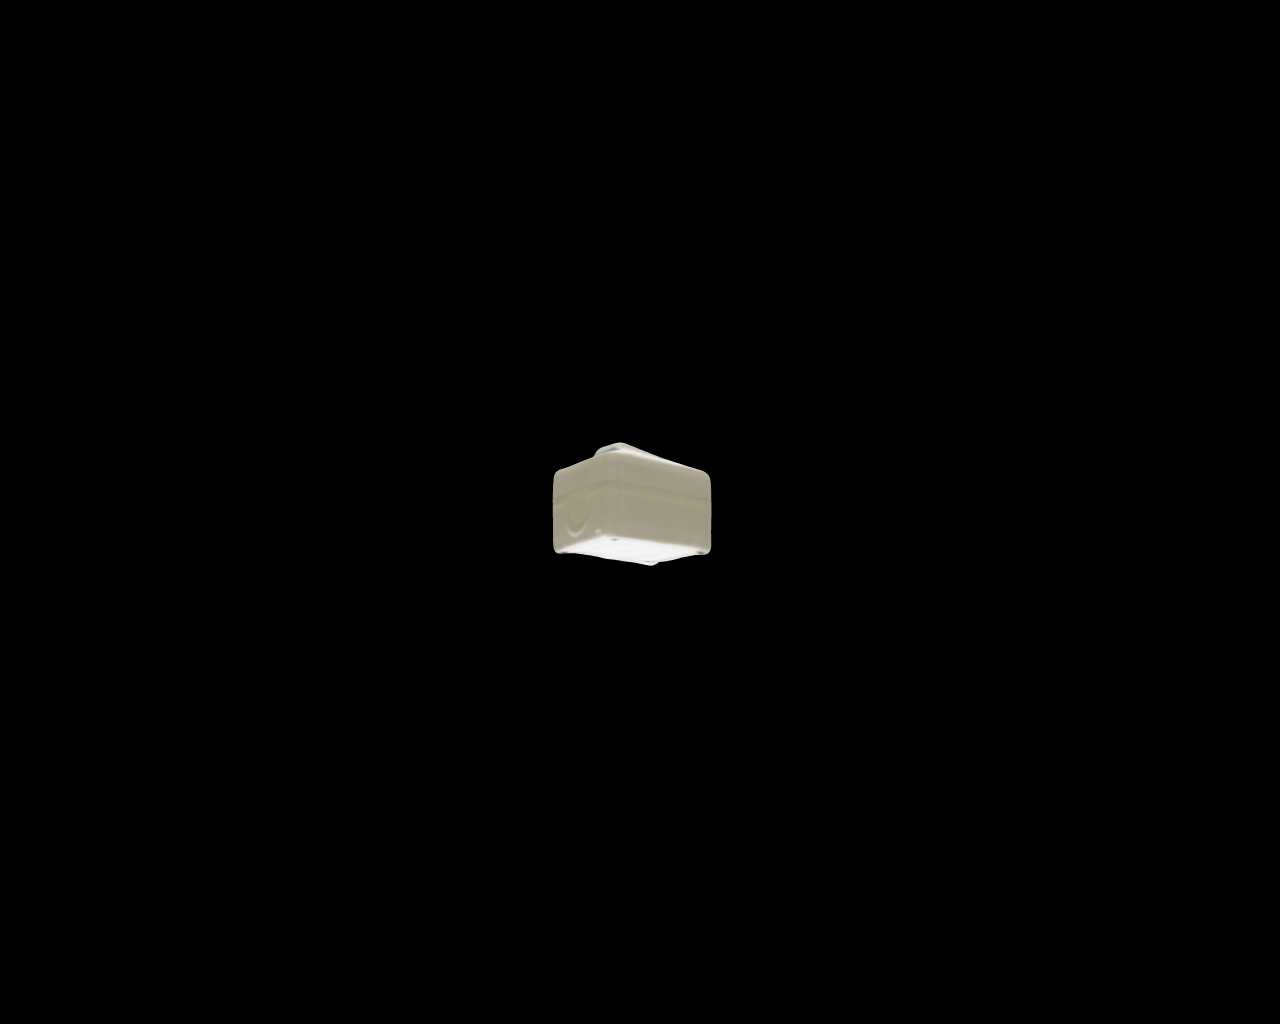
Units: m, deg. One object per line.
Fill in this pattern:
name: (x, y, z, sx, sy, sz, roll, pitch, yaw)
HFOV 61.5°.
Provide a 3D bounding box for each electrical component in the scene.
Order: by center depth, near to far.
electrical component: (0.001, -0.003, 0.650, 0.096, 0.061, 0.061, 11, -17, -37)
